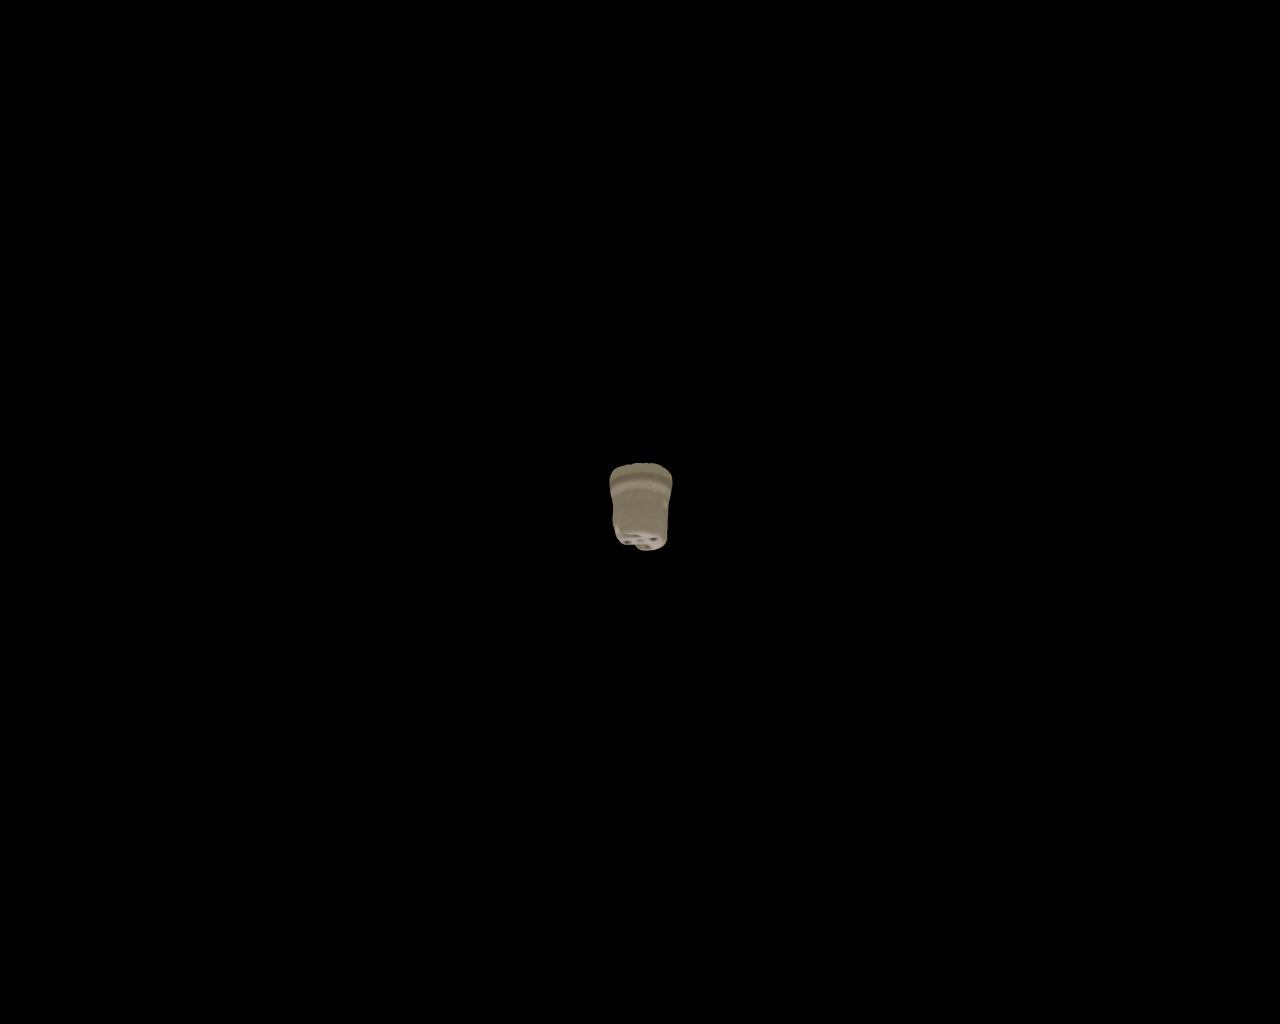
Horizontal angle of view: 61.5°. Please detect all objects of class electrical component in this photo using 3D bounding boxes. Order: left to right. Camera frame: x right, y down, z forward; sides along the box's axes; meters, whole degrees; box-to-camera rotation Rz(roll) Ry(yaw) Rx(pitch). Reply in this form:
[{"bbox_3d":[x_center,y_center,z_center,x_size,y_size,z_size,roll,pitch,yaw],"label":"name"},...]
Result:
[{"bbox_3d":[0.001,-0.003,0.650,0.040,0.046,0.040,0,-24,0],"label":"electrical component"}]
